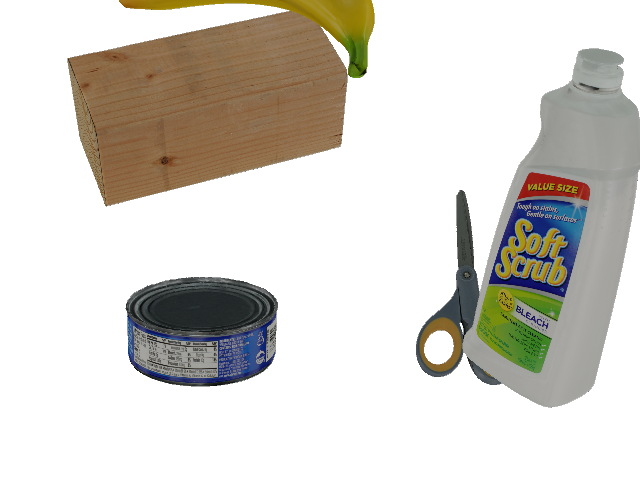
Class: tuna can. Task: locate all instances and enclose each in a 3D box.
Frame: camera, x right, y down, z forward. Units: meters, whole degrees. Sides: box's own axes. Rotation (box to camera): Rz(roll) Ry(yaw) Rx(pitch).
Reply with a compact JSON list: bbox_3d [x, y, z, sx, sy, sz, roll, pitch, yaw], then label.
[{"bbox_3d":[-0.067,0.051,0.608,0.086,0.034,0.086,2,18,-1],"label":"tuna can"}]

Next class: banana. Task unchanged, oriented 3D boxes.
[{"bbox_3d":[-0.039,-0.153,0.654,0.198,0.069,0.037,21,-32,32],"label":"banana"}]

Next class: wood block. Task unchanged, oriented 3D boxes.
[{"bbox_3d":[-0.091,-0.111,0.877,0.205,0.090,0.091,-16,-37,-16],"label":"wood block"}]

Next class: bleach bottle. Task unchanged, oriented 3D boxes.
[{"bbox_3d":[0.163,-0.011,0.737,0.067,0.251,0.103,-19,37,-33],"label":"bleach bottle"}]

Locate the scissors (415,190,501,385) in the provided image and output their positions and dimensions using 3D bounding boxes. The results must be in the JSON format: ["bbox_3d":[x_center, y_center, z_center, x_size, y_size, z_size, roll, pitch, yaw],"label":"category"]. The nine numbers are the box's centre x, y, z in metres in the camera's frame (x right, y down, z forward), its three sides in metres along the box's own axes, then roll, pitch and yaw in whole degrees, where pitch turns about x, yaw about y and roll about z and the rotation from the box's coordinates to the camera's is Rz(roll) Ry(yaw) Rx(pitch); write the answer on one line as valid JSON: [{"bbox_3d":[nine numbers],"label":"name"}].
[{"bbox_3d":[0.118,0.045,0.986,0.096,0.202,0.016,-14,-31,-4],"label":"scissors"}]
